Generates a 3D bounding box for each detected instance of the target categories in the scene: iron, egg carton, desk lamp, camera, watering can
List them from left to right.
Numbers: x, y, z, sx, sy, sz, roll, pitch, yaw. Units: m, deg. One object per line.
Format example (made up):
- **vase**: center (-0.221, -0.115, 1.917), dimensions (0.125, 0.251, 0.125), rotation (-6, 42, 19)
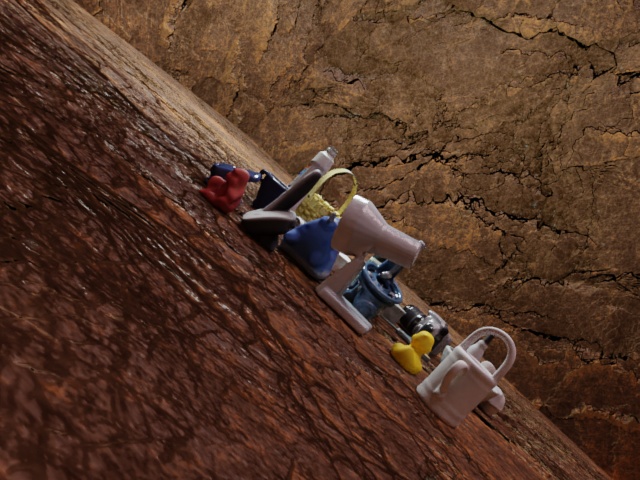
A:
- **iron**: center (0.012, 0.005, 1.313), dimensions (0.118, 0.141, 0.259), rotation (43, 6, 13)
- **desk lamp**: center (0.087, 0.045, 1.153), dimensions (0.203, 0.213, 0.118), rotation (43, 6, 10)
- **camera**: center (0.302, 0.248, 1.652), dimensions (0.136, 0.100, 0.144), rotation (46, 7, 37)
- **watering can**: center (0.282, 0.246, 1.073), dimensions (0.101, 0.194, 0.173), rotation (43, 6, 12)
- **egg carton**: center (0.425, 0.397, 1.530), dimensions (0.150, 0.069, 0.107), rotation (43, 6, 13)

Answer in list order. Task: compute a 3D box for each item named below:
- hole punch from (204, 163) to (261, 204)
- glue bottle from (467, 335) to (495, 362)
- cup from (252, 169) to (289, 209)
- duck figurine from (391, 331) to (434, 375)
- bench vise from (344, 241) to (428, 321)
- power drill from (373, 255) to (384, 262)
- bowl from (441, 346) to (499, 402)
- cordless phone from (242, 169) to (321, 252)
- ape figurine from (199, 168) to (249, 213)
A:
- **hole punch**: center (-0.191, -0.137, 1.259), dimensions (0.101, 0.091, 0.108), rotation (41, 6, -11)
- **glue bottle**: center (0.332, 0.274, 1.295), dimensions (0.037, 0.173, 0.078), rotation (41, 6, -8)
- **cup**: center (-0.136, -0.119, 1.467), dimensions (0.117, 0.095, 0.092), rotation (44, 6, 22)
- **duck figurine**: center (0.201, 0.228, 1.201), dimensions (0.077, 0.086, 0.105), rotation (44, 6, 21)
- **bench vise**: center (0.141, 0.069, 1.305), dimensions (0.122, 0.219, 0.207), rotation (39, 6, -24)
- **power drill**: center (0.198, 0.062, 1.785), dimensions (0.076, 0.208, 0.229), rotation (40, 6, -18)
- **bowl**: center (0.354, 0.344, 1.416), dimensions (0.167, 0.074, 0.167), rotation (42, 6, -5)
- **cordless phone**: center (-0.069, -0.076, 1.153), dimensions (0.094, 0.185, 0.147), rotation (41, 6, -11)
- **ape figurine**: center (-0.174, -0.102, 1.106), dimensions (0.076, 0.092, 0.077), rotation (38, 7, -35)
